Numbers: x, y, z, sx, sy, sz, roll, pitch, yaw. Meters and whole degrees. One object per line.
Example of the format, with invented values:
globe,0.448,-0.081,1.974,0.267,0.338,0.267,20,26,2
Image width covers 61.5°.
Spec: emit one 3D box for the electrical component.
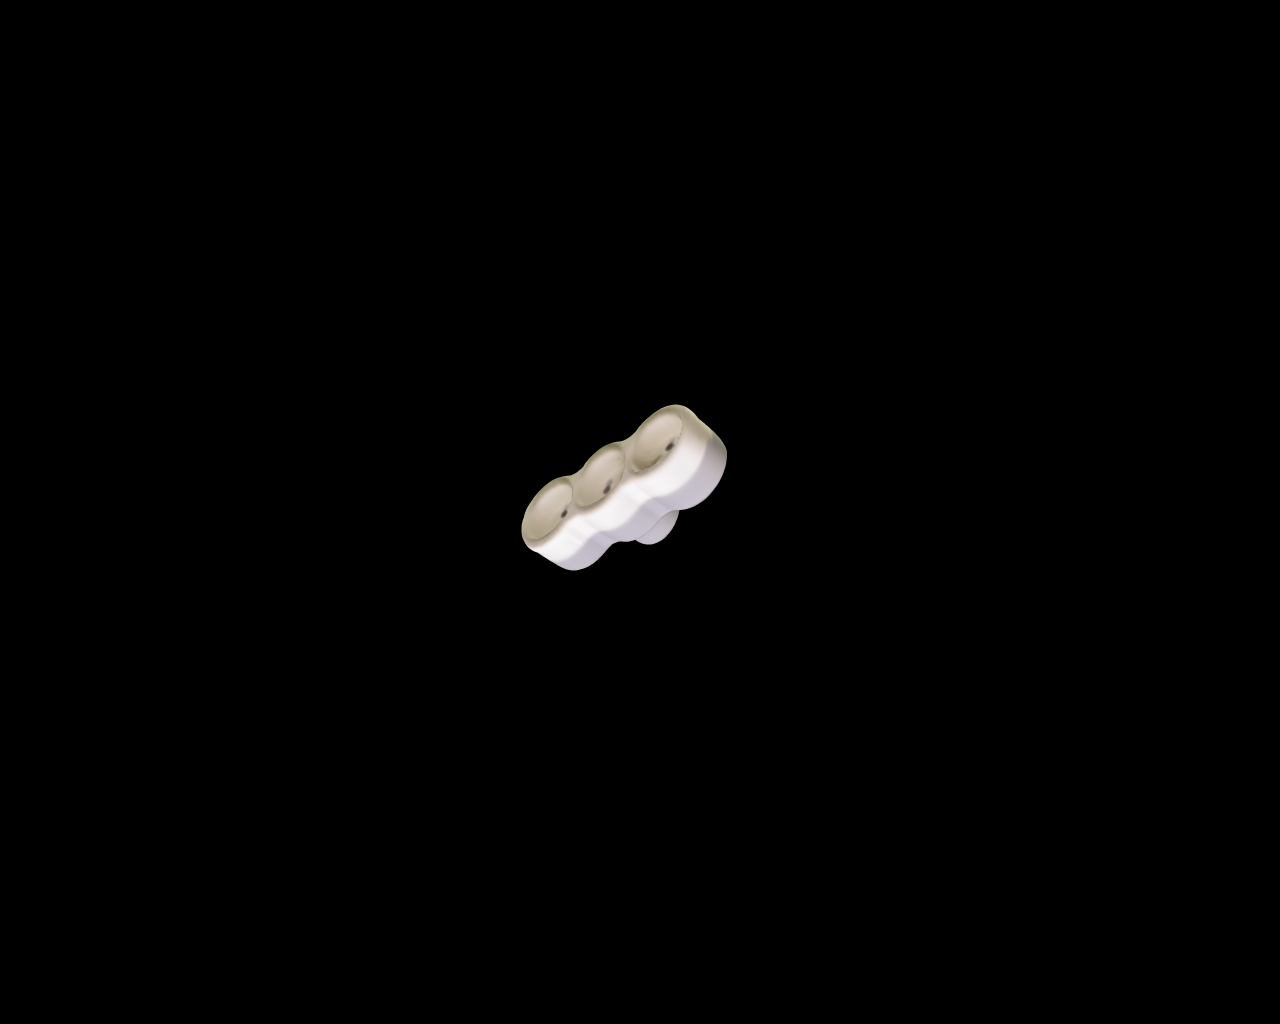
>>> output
electrical component,0.001,-0.003,0.650,0.138,0.052,0.073,-31,-50,30
